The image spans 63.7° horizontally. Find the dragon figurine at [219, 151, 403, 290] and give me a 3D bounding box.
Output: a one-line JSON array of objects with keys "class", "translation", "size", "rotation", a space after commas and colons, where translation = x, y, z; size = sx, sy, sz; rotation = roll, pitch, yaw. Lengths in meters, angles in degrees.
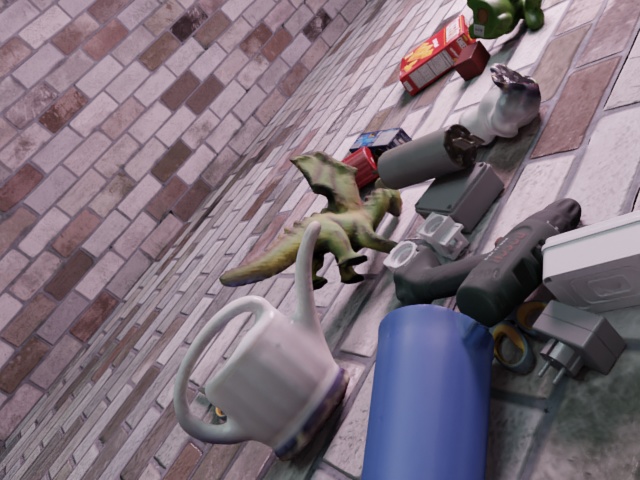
[{"class": "dragon figurine", "translation": [0.003, -0.046, 0.917], "size": [0.120, 0.411, 0.247], "rotation": [-45, 54, 50]}]

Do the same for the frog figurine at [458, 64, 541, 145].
[{"class": "frog figurine", "translation": [0.324, -0.226, 0.940], "size": [0.141, 0.122, 0.156], "rotation": [-93, 14, -51]}]

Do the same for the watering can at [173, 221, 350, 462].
[{"class": "watering can", "translation": [-0.048, 0.159, 0.747], "size": [0.350, 0.224, 0.103], "rotation": [-50, 3, -10]}]
